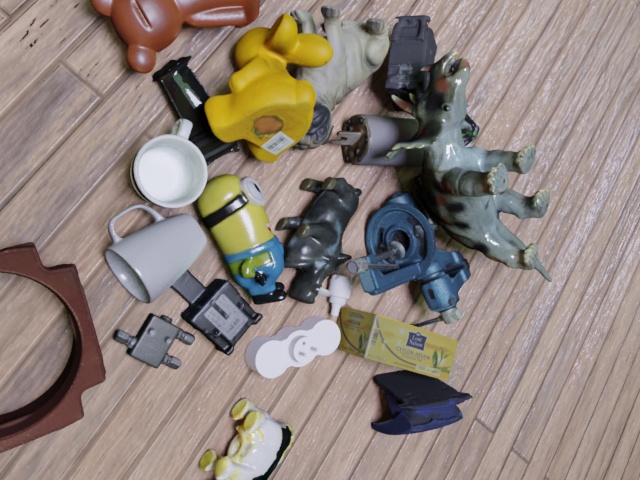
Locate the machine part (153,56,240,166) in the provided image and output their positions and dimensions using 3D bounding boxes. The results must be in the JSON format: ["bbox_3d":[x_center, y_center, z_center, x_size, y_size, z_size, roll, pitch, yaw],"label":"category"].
[{"bbox_3d":[-0.165,-0.165,0.698,0.084,0.039,0.138,-30,107,-21],"label":"machine part"}]

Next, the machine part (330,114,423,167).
[{"bbox_3d":[0.123,-0.153,0.844,0.243,0.079,0.079,-4,92,-31],"label":"machine part"}]

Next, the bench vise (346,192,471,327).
[{"bbox_3d":[0.127,0.039,0.809,0.240,0.129,0.223,-14,90,-49],"label":"bench vise"}]

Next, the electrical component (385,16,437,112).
[{"bbox_3d":[0.144,-0.264,0.833,0.134,0.058,0.114,15,84,-72],"label":"electrical component"}]

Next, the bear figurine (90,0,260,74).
[{"bbox_3d":[-0.171,-0.292,0.666,0.196,0.132,0.120,-36,108,-6],"label":"bear figurine"}]

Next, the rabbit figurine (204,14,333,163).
[{"bbox_3d":[-0.070,-0.213,0.686,0.122,0.162,0.173,18,46,-38],"label":"rabbit figurine"}]

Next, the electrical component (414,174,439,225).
[{"bbox_3d":[0.192,-0.072,0.892,0.045,0.078,0.102,-31,101,2],"label":"electrical component"}]

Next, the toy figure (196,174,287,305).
[{"bbox_3d":[-0.100,0.000,0.713,0.089,0.082,0.180,-23,104,-30],"label":"toy figure"}]

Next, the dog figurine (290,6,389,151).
[{"bbox_3d":[0.024,-0.224,0.786,0.172,0.121,0.190,1,104,-27],"label":"dog figurine"}]

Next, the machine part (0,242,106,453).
[{"bbox_3d":[-0.347,0.115,0.566,0.201,0.087,0.201,-17,100,-29],"label":"machine part"}]

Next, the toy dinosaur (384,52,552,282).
[{"bbox_3d":[0.218,-0.062,0.790,0.131,0.192,0.404,-50,134,-21],"label":"toy dinosaur"}]

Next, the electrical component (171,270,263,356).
[{"bbox_3d":[-0.142,0.086,0.708,0.075,0.048,0.119,-46,113,-23],"label":"electrical component"}]

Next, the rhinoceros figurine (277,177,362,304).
[{"bbox_3d":[-0.002,-0.002,0.780,0.112,0.073,0.190,33,73,-37],"label":"rhinoceros figurine"}]

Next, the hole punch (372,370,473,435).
[{"bbox_3d":[0.152,0.268,0.847,0.142,0.116,0.092,4,96,-30],"label":"hole punch"}]

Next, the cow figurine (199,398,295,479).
[{"bbox_3d":[-0.106,0.310,0.721,0.098,0.068,0.167,42,72,-30],"label":"cow figurine"}]

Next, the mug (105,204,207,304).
[{"bbox_3d":[-0.201,0.005,0.660,0.107,0.081,0.109,-40,103,-35],"label":"mug"}]

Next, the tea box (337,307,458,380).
[{"bbox_3d":[0.115,0.159,0.830,0.169,0.098,0.068,20,81,-30],"label":"tea box"}]

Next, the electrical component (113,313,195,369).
[{"bbox_3d":[-0.210,0.125,0.682,0.094,0.021,0.063,34,74,-25],"label":"electrical component"}]
